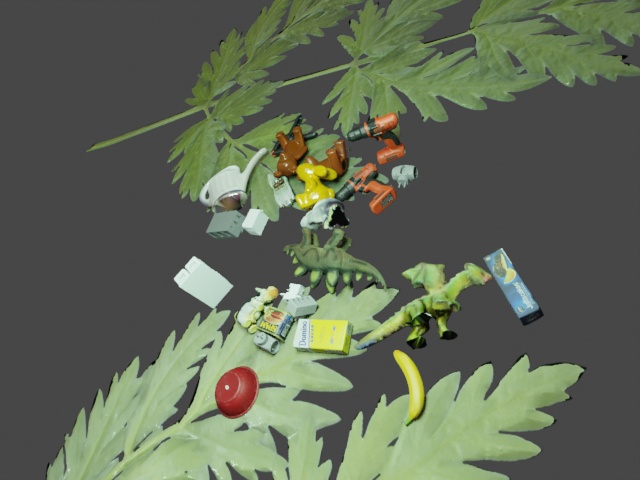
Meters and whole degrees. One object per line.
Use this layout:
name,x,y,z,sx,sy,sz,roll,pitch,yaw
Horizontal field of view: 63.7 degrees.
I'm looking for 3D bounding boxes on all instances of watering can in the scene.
watering can,-0.345,-0.231,2.096,0.346,0.102,0.229,-31,49,10

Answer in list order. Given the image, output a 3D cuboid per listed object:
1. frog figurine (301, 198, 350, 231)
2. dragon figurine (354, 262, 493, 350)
frog figurine,0.005,-0.090,1.779,0.139,0.121,0.160,-31,28,-35
dragon figurine,0.283,0.167,1.456,0.408,0.120,0.249,-17,35,19
